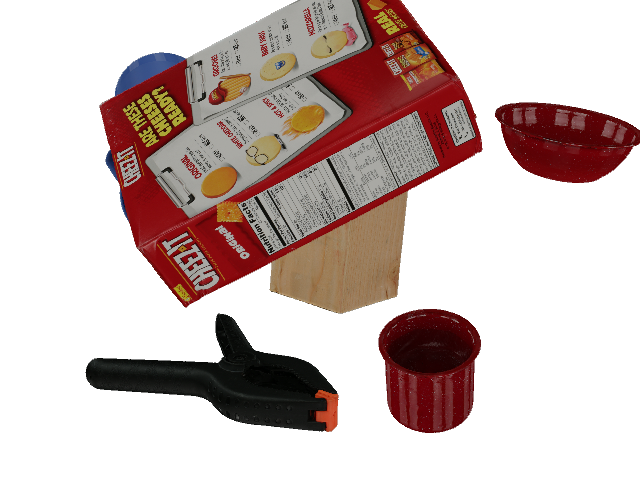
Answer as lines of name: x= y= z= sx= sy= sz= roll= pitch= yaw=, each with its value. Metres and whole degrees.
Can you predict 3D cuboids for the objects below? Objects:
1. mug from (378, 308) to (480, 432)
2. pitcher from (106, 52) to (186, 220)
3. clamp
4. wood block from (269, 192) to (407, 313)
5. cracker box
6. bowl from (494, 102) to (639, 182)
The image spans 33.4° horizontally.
mug: x=0.104 y=0.116 z=1.001 sx=0.093 sy=0.081 sz=0.117 roll=3 pitch=37 yaw=11
pitcher: x=-0.148 y=-0.105 z=1.149 sx=0.145 sy=0.149 sz=0.243 roll=-22 pitch=35 yaw=-1
clamp: x=-0.065 y=0.109 z=0.887 sx=0.210 sy=0.036 sz=0.164 roll=11 pitch=20 yaw=31
wood block: x=0.020 y=-0.050 z=0.976 sx=0.090 sy=0.206 sz=0.090 roll=15 pitch=18 yaw=36
cracker box: x=-0.024 y=-0.073 z=0.692 sx=0.214 sy=0.072 sz=0.164 roll=-28 pitch=42 yaw=3
bowl: x=0.268 y=-0.105 z=1.178 sx=0.162 sy=0.055 sz=0.162 roll=6 pitch=23 yaw=-3
